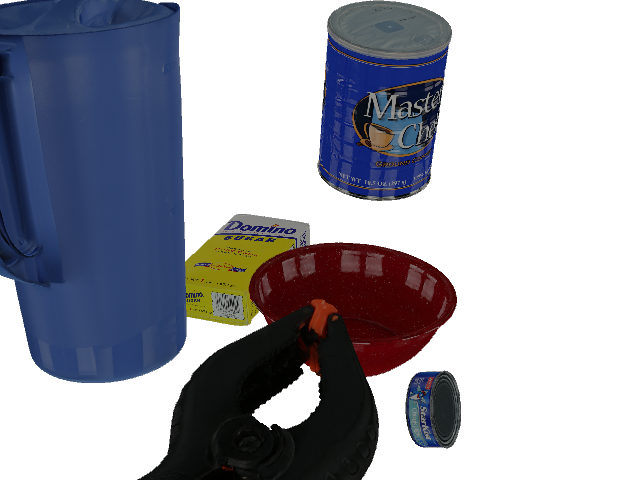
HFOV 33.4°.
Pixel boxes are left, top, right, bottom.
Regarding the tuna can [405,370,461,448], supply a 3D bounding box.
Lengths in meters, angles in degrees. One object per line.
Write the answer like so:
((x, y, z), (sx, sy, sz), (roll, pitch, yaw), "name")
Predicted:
((0.127, 0.189, 1.196), (0.034, 0.086, 0.086), (-5, -2, 28), "tuna can")

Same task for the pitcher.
((-0.155, -0.030, 0.688), (0.149, 0.243, 0.145), (-8, 23, -16), "pitcher")

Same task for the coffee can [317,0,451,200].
((0.052, -0.120, 0.914), (0.103, 0.140, 0.103), (3, 35, -2), "coffee can")

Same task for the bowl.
((0.024, 0.060, 0.839), (0.162, 0.055, 0.162), (2, 26, -1), "bowl")

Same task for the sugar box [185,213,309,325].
((-0.084, 0.026, 1.136), (0.093, 0.048, 0.176), (8, 29, 18), "sugar box")

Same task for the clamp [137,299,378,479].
((-0.019, 0.091, 0.386), (0.120, 0.039, 0.171), (25, 49, 17), "clamp")
